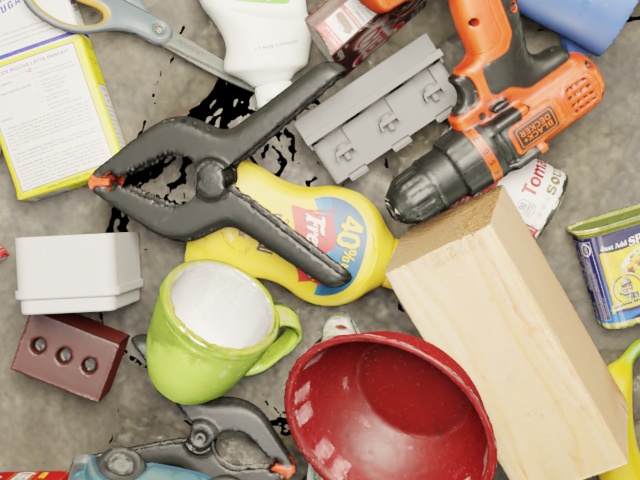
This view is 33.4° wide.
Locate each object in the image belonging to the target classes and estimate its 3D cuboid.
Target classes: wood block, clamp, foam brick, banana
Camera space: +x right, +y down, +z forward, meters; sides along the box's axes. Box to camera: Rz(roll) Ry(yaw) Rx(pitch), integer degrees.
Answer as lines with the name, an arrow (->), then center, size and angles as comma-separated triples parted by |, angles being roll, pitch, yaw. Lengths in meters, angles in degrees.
wood block -> 0.143, 0.076, 0.801 | 0.090, 0.090, 0.206 | -27, 103, 23
clamp -> -0.106, 0.167, 0.879 | 0.171, 0.039, 0.120 | 30, 96, 4
foam brick -> -0.202, 0.090, 0.869 | 0.078, 0.051, 0.053 | 21, 94, 0
banana -> 0.260, 0.185, 0.871 | 0.069, 0.037, 0.198 | -16, 94, 3
clamp -> -0.071, -0.056, 0.800 | 0.210, 0.036, 0.164 | 7, 96, 14

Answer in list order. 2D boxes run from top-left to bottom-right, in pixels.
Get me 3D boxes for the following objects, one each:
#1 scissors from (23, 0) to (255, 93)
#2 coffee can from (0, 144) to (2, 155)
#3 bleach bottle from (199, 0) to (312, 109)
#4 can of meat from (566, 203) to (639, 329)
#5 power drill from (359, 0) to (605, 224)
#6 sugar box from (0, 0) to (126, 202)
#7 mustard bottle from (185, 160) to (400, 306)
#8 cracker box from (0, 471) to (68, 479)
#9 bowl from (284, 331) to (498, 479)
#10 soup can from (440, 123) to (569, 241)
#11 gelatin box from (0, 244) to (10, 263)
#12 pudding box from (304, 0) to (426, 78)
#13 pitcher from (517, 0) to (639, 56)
scissors -> -0.133, -0.186, 0.851 | 0.201, 0.016, 0.096 | 12, 77, -21
coffee can -> -0.337, -0.089, 0.835 | 0.140, 0.103, 0.103 | -17, 93, 2
bleach bottle -> -0.069, -0.225, 0.837 | 0.102, 0.068, 0.251 | -13, 95, -6
can of meat -> 0.259, 0.016, 0.850 | 0.102, 0.057, 0.084 | -17, 96, 3
power drill -> 0.093, -0.123, 0.752 | 0.184, 0.057, 0.187 | -35, 117, -4
sugar box -> -0.223, -0.127, 0.859 | 0.093, 0.048, 0.176 | -18, 90, 1
mustard bottle -> -0.006, 0.001, 0.855 | 0.191, 0.058, 0.096 | 15, 96, 0
cracker box -> -0.242, 0.306, 0.830 | 0.072, 0.164, 0.214 | -2, 94, 3
bowl -> 0.057, 0.123, 0.771 | 0.162, 0.055, 0.162 | 14, 124, 21
soup can -> 0.135, -0.046, 0.842 | 0.102, 0.068, 0.068 | 28, 94, 0
gelatin box -> -0.315, 0.015, 0.878 | 0.089, 0.030, 0.073 | -43, 93, 4
pudding box -> 0.037, -0.173, 0.814 | 0.090, 0.113, 0.039 | -42, 84, 4
pitcher -> 0.141, -0.256, 0.796 | 0.243, 0.145, 0.149 | 26, 89, 2
